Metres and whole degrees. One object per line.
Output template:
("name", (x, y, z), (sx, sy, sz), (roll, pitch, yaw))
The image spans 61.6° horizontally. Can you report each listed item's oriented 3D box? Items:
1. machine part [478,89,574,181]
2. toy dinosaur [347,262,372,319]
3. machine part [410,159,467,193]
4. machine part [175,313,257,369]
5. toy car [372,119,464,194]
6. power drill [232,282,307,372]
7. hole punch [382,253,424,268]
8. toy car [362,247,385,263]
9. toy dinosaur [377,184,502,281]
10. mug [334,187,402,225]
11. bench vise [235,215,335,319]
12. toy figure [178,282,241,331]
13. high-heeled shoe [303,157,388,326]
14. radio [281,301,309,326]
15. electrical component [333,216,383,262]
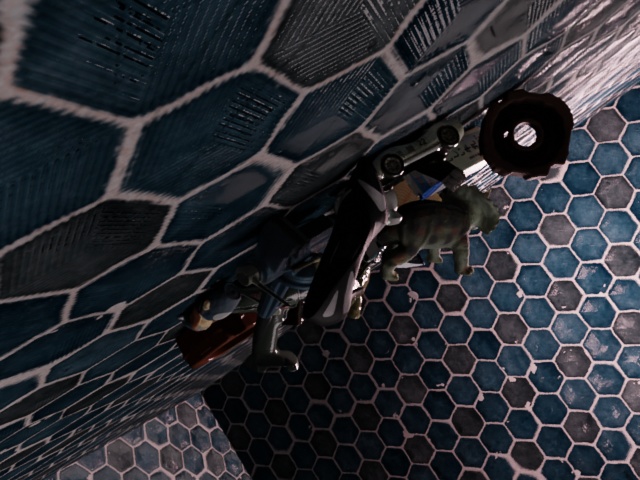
("machine part", (0.391, -0.199, 1.030), (0.179, 0.179, 0.056), (-34, 174, 1))
("toy dinosaur", (0.085, 0.102, 1.445), (0.471, 0.105, 0.198), (-79, -174, -69))
("machine part", (0.206, -0.129, 0.963), (0.084, 0.139, 0.039), (-29, 126, -6))
("machine part", (-0.217, 0.201, 1.243), (0.201, 0.087, 0.201), (-39, 168, 26))
("toy car", (0.152, -0.138, 0.887), (0.202, 0.056, 0.073), (-28, 167, -18))
("power drill", (-0.077, 0.164, 1.100), (0.232, 0.207, 0.086), (-1, -158, -13))
("hole punch", (0.210, 0.019, 1.408), (0.116, 0.142, 0.092), (-16, 138, -2))
("toy car", (0.120, -0.027, 1.202), (0.161, 0.109, 0.102), (-36, 158, -46))
("toy dinosaur", (0.216, -0.024, 1.112), (0.405, 0.192, 0.131), (-5, -160, -28))
("mug", (0.080, -0.054, 0.921), (0.107, 0.110, 0.080), (-11, 135, -50))
("bench vise", (-0.063, 0.059, 0.899), (0.224, 0.129, 0.240), (-46, 166, -49))
("toy figure", (-0.212, 0.133, 1.021), (0.064, 0.058, 0.154), (27, 130, -34))
("high-heeled shoe", (0.027, 0.002, 0.804), (0.086, 0.248, 0.145), (8, -167, 39))
("radio", (-0.083, 0.186, 1.474), (0.131, 0.073, 0.229), (4, 180, 13))
("electrical component", (0.064, -0.018, 0.996), (0.048, 0.075, 0.119), (-44, 142, -8))
